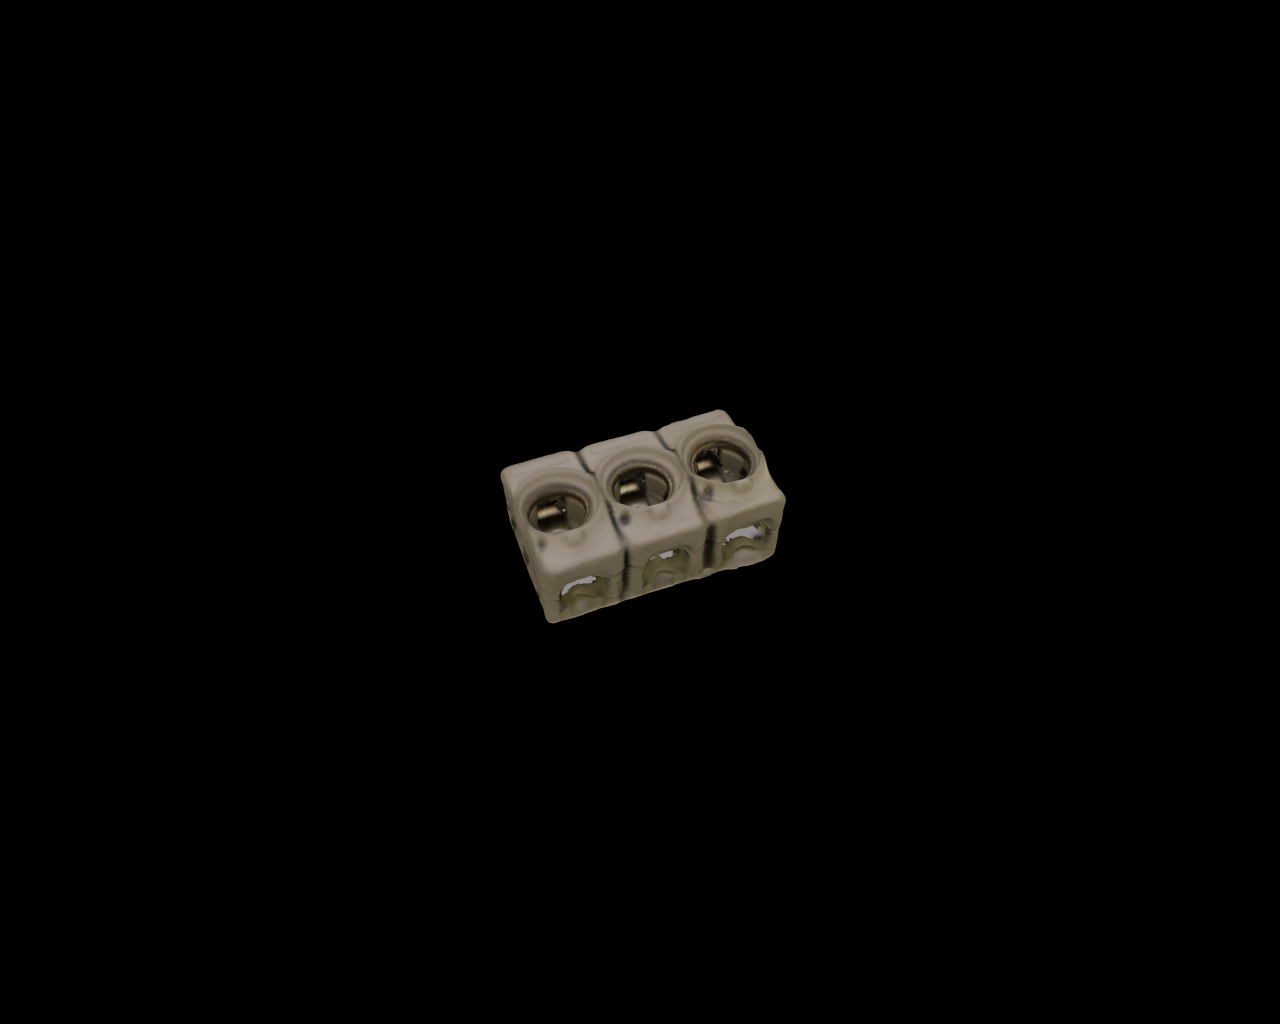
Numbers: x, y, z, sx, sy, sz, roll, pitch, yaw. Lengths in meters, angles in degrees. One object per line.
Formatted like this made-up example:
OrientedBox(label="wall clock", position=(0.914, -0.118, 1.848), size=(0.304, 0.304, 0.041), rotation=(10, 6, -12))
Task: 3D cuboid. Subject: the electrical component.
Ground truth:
OrientedBox(label="electrical component", position=(0.001, -0.003, 0.650), size=(0.150, 0.090, 0.061), rotation=(-17, -39, -14))
